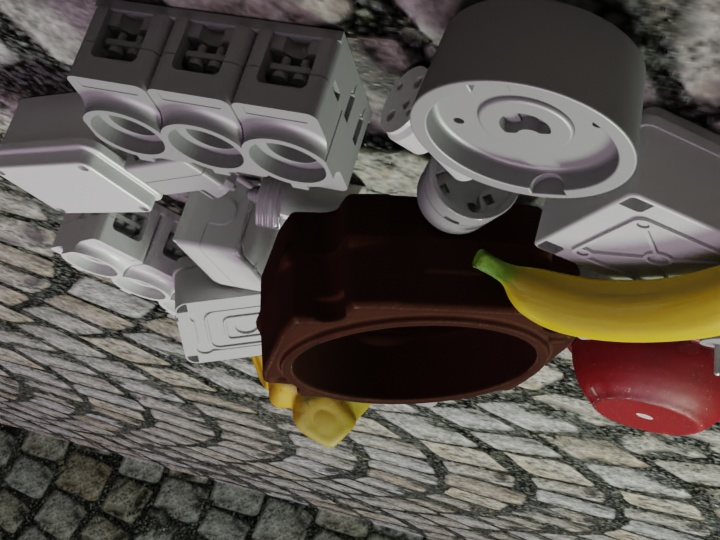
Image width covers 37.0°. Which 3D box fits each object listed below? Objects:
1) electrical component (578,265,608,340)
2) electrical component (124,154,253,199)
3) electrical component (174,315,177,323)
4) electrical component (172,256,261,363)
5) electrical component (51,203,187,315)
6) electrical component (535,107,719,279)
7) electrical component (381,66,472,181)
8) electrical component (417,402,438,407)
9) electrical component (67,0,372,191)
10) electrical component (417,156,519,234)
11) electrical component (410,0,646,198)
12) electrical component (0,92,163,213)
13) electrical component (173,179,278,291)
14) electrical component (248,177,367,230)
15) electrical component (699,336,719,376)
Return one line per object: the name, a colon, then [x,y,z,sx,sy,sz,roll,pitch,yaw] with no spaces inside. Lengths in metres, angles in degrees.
electrical component: [0.177,0.021,0.749,0.047,0.055,0.055,-1,154,34]
electrical component: [-0.106,-0.074,0.732,0.066,0.047,0.077,-2,154,44]
electrical component: [-0.159,0.040,1.107,0.062,0.043,0.043,4,157,31]
electrical component: [-0.096,0.027,0.902,0.113,0.057,0.078,-7,136,-4]
electrical component: [-0.184,-0.011,0.952,0.150,0.061,0.089,30,157,-34]
electrical component: [0.172,-0.031,0.601,0.109,0.056,0.109,22,161,-14]
electrical component: [0.045,-0.080,0.587,0.055,0.045,0.045,27,159,-28]
electrical component: [0.055,0.103,1.079,0.078,0.058,0.057,11,163,17]
electrical component: [-0.079,-0.096,0.621,0.150,0.061,0.089,11,161,16]
electrical component: [0.063,-0.051,0.643,0.055,0.055,0.047,19,165,-6]
electrical component: [0.083,-0.086,0.513,0.108,0.060,0.108,15,161,5]
electrical component: [-0.197,-0.082,0.770,0.113,0.057,0.078,2,156,38]
electrical component: [-0.096,-0.026,0.836,0.061,0.061,0.096,10,160,20]
electrical component: [-0.040,-0.046,0.759,0.081,0.043,0.043,13,161,12]
electrical component: [0.233,0.027,0.677,0.043,0.079,0.077,12,166,-28]
